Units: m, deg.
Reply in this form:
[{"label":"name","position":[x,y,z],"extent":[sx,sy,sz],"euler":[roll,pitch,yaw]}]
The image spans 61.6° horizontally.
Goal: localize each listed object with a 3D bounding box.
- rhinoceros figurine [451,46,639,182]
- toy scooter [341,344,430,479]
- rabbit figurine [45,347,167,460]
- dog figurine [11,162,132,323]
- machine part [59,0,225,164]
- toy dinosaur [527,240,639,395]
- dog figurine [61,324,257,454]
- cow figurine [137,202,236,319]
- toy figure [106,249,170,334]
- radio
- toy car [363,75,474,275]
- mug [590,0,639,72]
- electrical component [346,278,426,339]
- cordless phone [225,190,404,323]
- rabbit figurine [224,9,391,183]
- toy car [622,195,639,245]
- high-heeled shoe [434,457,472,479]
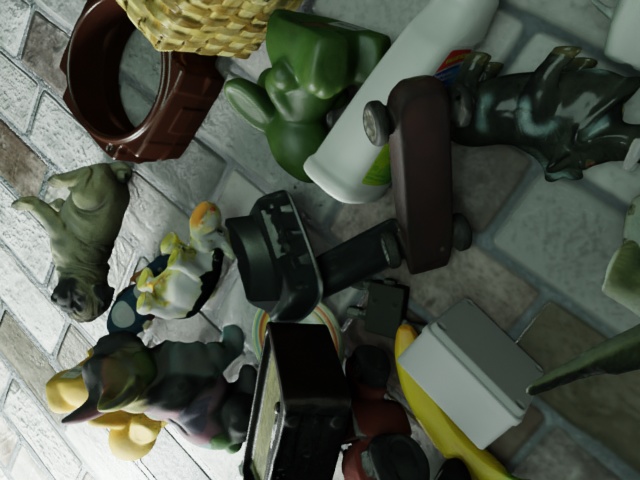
[{"label":"rhinoceros figurine","position":[0.203,-0.108,0.469],"extent":[0.191,0.073,0.112],"euler":[16,102,28]},{"label":"toy scooter","position":[0.046,0.217,0.577],"extent":[0.135,0.075,0.184],"euler":[-59,30,37]},{"label":"rabbit figurine","position":[-0.280,0.242,0.781],"extent":[0.163,0.122,0.173],"euler":[-6,107,21]},{"label":"dog figurine","position":[-0.312,0.003,0.759],"extent":[0.172,0.121,0.190],"euler":[-28,87,19]},{"label":"machine part","position":[-0.238,-0.217,0.702],"extent":[0.201,0.087,0.201],"euler":[48,116,18]},{"label":"toy dinosaur","position":[0.313,-0.019,0.317],"extent":[0.192,0.131,0.405],"euler":[30,77,38]},{"label":"dog figurine","position":[-0.182,0.191,0.642],"extent":[0.108,0.219,0.191],"euler":[-23,83,33]},{"label":"cow figurine","position":[-0.156,0.032,0.687],"extent":[0.167,0.098,0.068],"euler":[-49,37,19]},{"label":"toy figure","position":[-0.248,0.080,0.761],"extent":[0.064,0.058,0.154],"euler":[32,115,-19]},{"label":"radio","position":[-0.033,0.216,0.583],"extent":[0.073,0.131,0.229],"euler":[4,115,-15]},{"label":"toy car","position":[0.094,-0.054,0.502],"extent":[0.089,0.053,0.201],"euler":[-17,127,-6]},{"label":"mug","position":[0.264,-0.190,0.422],"extent":[0.110,0.081,0.107],"euler":[29,118,18]},{"label":"electrical component","position":[0.074,0.074,0.594],"extent":[0.094,0.021,0.063],"euler":[13,102,28]},{"label":"cordless phone","position":[-0.001,-0.002,0.604],"extent":[0.184,0.088,0.147],"euler":[-26,63,11]},{"label":"rabbit figurine","position":[-0.026,-0.146,0.575],"extent":[0.159,0.121,0.170],"euler":[25,123,24]},{"label":"toy car","position":[0.347,0.001,0.411],"extent":[0.202,0.056,0.073],"euler":[7,93,28]},{"label":"high-heeled shoe","position":[0.118,0.337,0.567],"extent":[0.086,0.145,0.248],"euler":[10,140,7]}]
